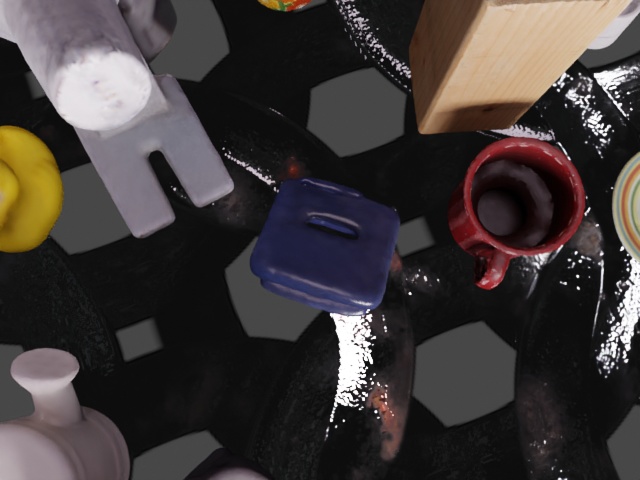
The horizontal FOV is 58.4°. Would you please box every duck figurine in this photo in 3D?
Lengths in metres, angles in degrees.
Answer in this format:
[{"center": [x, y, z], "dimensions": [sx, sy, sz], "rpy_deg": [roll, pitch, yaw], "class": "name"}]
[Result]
[{"center": [-0.258, -0.047, 0.457], "dimensions": [0.077, 0.086, 0.104], "rpy_deg": [0, 80, -2], "class": "duck figurine"}]

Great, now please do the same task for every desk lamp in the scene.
[{"center": [-0.157, -0.127, 0.410], "dimensions": [0.118, 0.213, 0.203], "rpy_deg": [-30, 82, -6], "class": "desk lamp"}]

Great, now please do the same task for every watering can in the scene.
[{"center": [-0.201, 0.160, 0.369], "dimensions": [0.101, 0.194, 0.173], "rpy_deg": [-5, 80, -2], "class": "watering can"}]

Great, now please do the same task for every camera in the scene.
[{"center": [-0.179, -0.248, 0.487], "dimensions": [0.143, 0.101, 0.137], "rpy_deg": [38, 81, 5], "class": "camera"}]

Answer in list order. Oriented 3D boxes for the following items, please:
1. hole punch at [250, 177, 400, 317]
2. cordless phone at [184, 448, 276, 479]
[{"center": [0.004, 0.002, 0.455], "dimensions": [0.108, 0.091, 0.101], "rpy_deg": [16, 80, 1], "class": "hole punch"}, {"center": [-0.087, 0.218, 0.368], "dimensions": [0.094, 0.185, 0.148], "rpy_deg": [42, 82, 6], "class": "cordless phone"}]
